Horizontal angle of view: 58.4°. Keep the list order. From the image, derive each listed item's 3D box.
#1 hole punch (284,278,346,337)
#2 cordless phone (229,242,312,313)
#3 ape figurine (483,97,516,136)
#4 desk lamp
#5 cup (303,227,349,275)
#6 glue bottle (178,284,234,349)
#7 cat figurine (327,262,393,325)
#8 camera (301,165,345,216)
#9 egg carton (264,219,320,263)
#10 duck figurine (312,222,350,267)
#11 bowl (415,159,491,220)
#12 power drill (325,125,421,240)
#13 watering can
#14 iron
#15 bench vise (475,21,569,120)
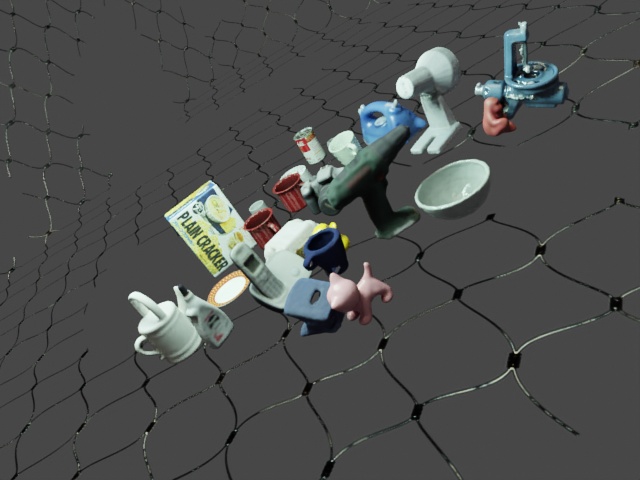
[{"bbox_3d":[-0.005,0.128,1.160,0.100,0.091,0.109,-14,34,32],"label":"hole punch"},{"bbox_3d":[-0.112,0.058,1.280,0.093,0.185,0.148,-6,39,41],"label":"cordless phone"},{"bbox_3d":[0.425,-0.303,1.386,0.076,0.092,0.078,-10,36,36],"label":"ape figurine"},{"bbox_3d":[0.290,-0.366,1.495,0.117,0.214,0.203,5,47,49],"label":"desk lamp"},{"bbox_3d":[0.016,0.043,1.267,0.091,0.095,0.118,0,43,46],"label":"cup"},{"bbox_3d":[-0.265,0.164,1.287,0.037,0.173,0.078,-8,38,39],"label":"glue bottle"},{"bbox_3d":[0.065,0.100,1.103,0.128,0.118,0.067,-46,31,-21],"label":"cat figurine"},{"bbox_3d":[0.015,-0.126,1.525,0.143,0.101,0.137,-22,30,21],"label":"camera"},{"bbox_3d":[-0.067,0.010,1.431,0.107,0.069,0.150,7,48,50],"label":"egg carton"},{"bbox_3d":[0.012,0.005,1.340,0.105,0.086,0.077,-44,30,-19],"label":"duck figurine"},{"bbox_3d":[0.292,-0.094,1.217,0.167,0.075,0.167,-25,29,16],"label":"bowl"},{"bbox_3d":[0.136,-0.114,1.267,0.229,0.209,0.075,-33,28,1],"label":"power drill"},{"bbox_3d":[-0.368,0.185,1.337,0.100,0.194,0.173,-15,34,31],"label":"watering can"},{"bbox_3d":[0.176,-0.342,1.650,0.119,0.142,0.257,-44,30,-18],"label":"iron"},{"bbox_3d":[0.457,-0.392,1.356,0.207,0.220,0.121,-17,32,27],"label":"bench vise"}]
